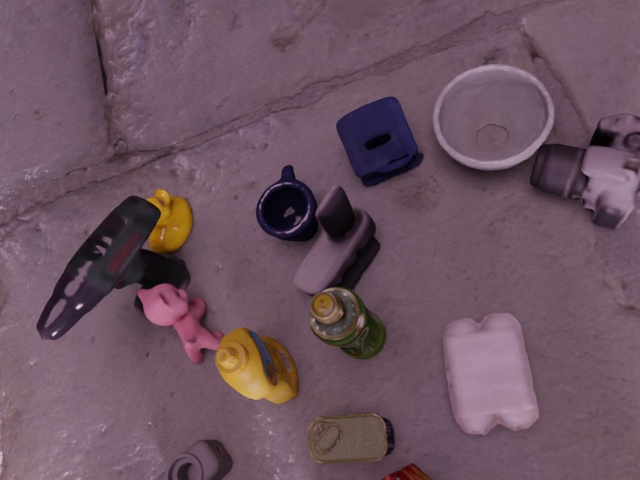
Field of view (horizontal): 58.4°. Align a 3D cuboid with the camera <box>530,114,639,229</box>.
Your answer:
[{"bbox_3d":[0.365,-0.106,0.775,0.136,0.101,0.143,17,78,21],"label":"camera"}]

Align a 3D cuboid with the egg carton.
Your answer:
[{"bbox_3d":[0.217,0.172,0.743,0.107,0.069,0.150,-11,69,13],"label":"egg carton"}]

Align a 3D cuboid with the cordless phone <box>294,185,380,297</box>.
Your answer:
[{"bbox_3d":[0.007,0.003,0.797,0.094,0.185,0.148,27,81,23],"label":"cordless phone"}]

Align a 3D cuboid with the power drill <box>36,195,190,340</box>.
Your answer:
[{"bbox_3d":[-0.289,0.057,0.853,0.075,0.209,0.230,21,79,22],"label":"power drill"}]

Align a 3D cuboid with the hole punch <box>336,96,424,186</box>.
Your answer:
[{"bbox_3d":[0.092,-0.150,0.875,0.108,0.091,0.101,-24,67,8],"label":"hole punch"}]

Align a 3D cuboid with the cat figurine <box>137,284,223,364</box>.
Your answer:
[{"bbox_3d":[-0.216,0.117,0.861,0.067,0.118,0.127,-38,66,2],"label":"cat figurine"}]

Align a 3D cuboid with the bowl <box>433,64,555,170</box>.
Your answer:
[{"bbox_3d":[0.252,-0.168,0.843,0.167,0.075,0.167,-5,71,15],"label":"bowl"}]

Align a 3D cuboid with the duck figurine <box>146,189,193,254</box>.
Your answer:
[{"bbox_3d":[-0.263,-0.034,0.943,0.077,0.086,0.104,8,75,19],"label":"duck figurine"}]

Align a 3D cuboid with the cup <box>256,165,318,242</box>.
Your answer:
[{"bbox_3d":[-0.040,-0.047,0.877,0.091,0.095,0.118,-5,71,15],"label":"cup"}]
